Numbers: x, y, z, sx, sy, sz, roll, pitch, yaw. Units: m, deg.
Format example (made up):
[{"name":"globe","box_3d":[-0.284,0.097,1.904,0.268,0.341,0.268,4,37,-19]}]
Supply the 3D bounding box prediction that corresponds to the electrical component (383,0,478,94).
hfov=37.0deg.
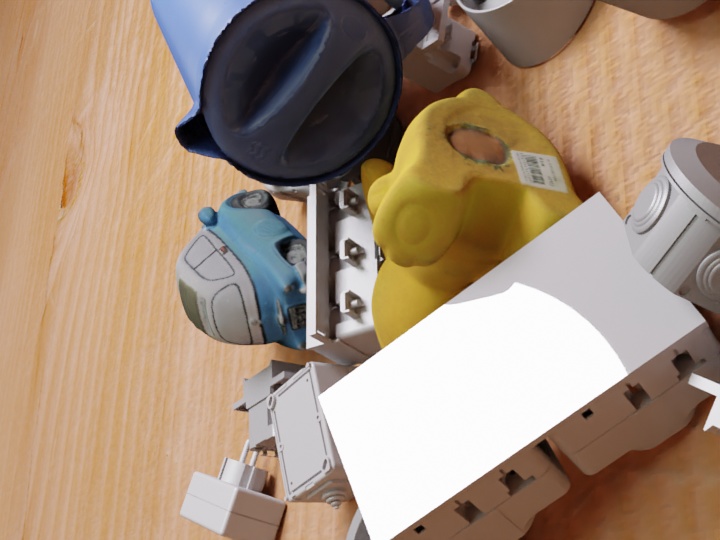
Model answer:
[{"name":"electrical component","box_3d":[0.046,-0.160,0.770,0.081,0.064,0.042,-21,55,54]}]

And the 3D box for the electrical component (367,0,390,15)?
[{"name":"electrical component","box_3d":[-0.013,-0.242,0.912,0.113,0.057,0.078,-63,32,17]}]

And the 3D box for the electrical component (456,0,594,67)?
[{"name":"electrical component","box_3d":[0.111,-0.191,0.702,0.099,0.064,0.099,-29,46,34]}]

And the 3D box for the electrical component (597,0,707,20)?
[{"name":"electrical component","box_3d":[0.168,-0.190,0.588,0.108,0.060,0.108,-32,50,48]}]

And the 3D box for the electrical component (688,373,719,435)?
[{"name":"electrical component","box_3d":[0.188,0.052,0.459,0.081,0.042,0.063,27,97,58]}]

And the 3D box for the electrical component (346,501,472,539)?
[{"name":"electrical component","box_3d":[0.043,0.174,0.617,0.108,0.060,0.108,-32,49,48]}]

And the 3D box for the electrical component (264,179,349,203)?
[{"name":"electrical component","box_3d":[-0.060,-0.085,0.891,0.077,0.079,0.043,5,79,59]}]

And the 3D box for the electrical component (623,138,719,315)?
[{"name":"electrical component","box_3d":[0.165,-0.020,0.495,0.051,0.080,0.080,-60,33,32]}]

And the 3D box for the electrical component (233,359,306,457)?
[{"name":"electrical component","box_3d":[-0.061,0.109,0.838,0.081,0.042,0.063,-36,50,47]}]

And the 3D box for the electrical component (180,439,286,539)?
[{"name":"electrical component","box_3d":[-0.096,0.173,0.859,0.083,0.047,0.075,-1,68,58]}]

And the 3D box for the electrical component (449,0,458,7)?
[{"name":"electrical component","box_3d":[0.061,-0.221,0.795,0.077,0.043,0.079,6,81,59]}]

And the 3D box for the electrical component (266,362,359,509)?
[{"name":"electrical component","box_3d":[-0.018,0.120,0.749,0.062,0.061,0.096,-42,50,42]}]

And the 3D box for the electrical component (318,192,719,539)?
[{"name":"electrical component","box_3d":[0.082,0.062,0.552,0.186,0.060,0.105,-37,41,10]}]

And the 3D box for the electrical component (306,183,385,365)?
[{"name":"electrical component","box_3d":[0.000,0.000,0.766,0.063,0.079,0.121,-18,59,29]}]
